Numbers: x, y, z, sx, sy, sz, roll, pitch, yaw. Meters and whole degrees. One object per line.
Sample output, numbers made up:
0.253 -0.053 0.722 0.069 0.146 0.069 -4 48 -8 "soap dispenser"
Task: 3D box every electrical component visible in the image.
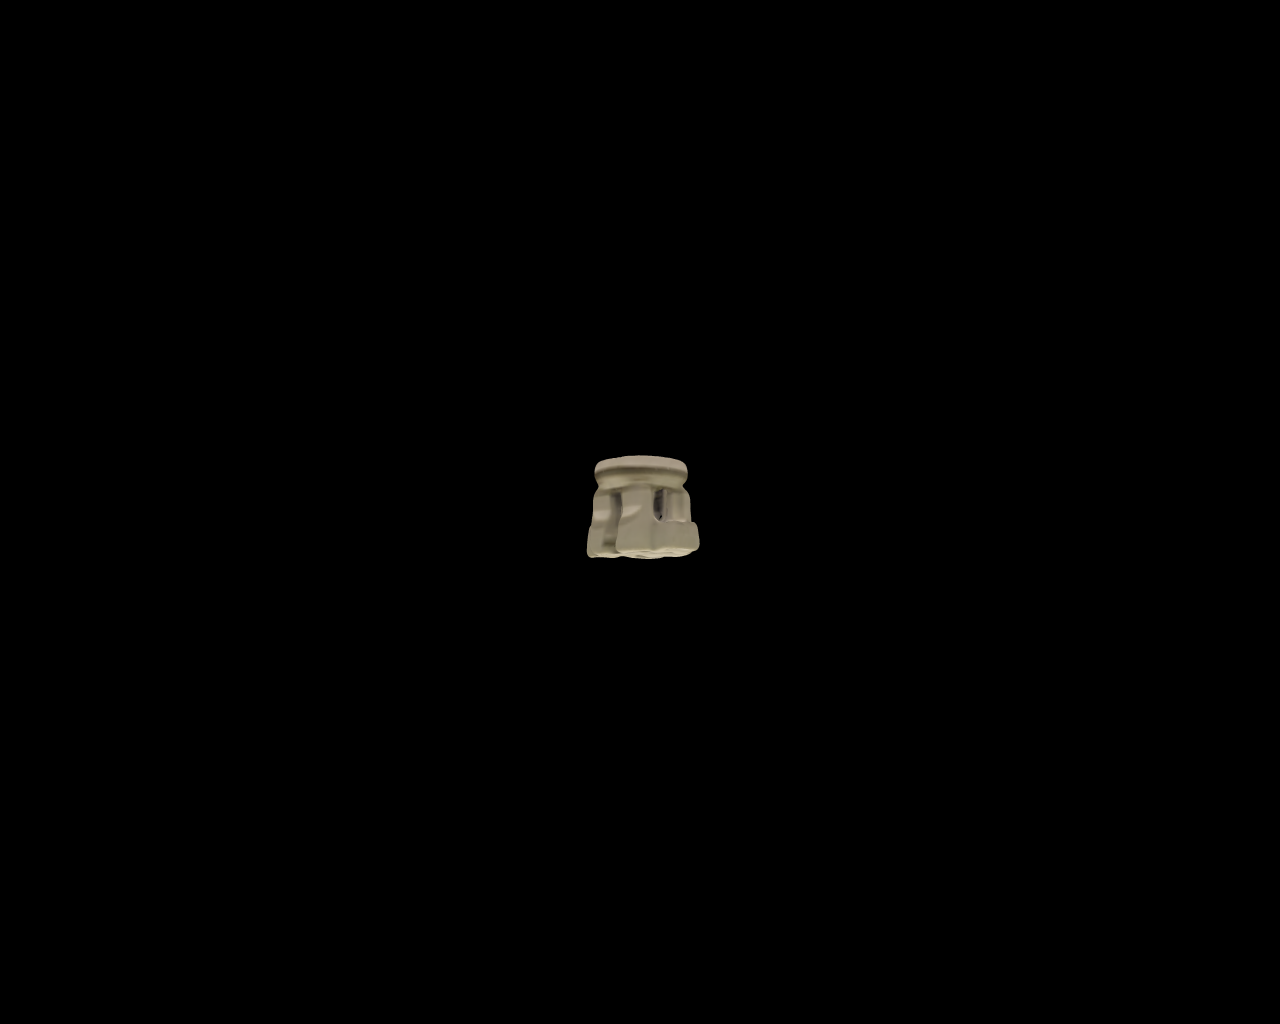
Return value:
0.001 -0.003 0.650 0.058 0.057 0.078 6 -9 -43 "electrical component"
